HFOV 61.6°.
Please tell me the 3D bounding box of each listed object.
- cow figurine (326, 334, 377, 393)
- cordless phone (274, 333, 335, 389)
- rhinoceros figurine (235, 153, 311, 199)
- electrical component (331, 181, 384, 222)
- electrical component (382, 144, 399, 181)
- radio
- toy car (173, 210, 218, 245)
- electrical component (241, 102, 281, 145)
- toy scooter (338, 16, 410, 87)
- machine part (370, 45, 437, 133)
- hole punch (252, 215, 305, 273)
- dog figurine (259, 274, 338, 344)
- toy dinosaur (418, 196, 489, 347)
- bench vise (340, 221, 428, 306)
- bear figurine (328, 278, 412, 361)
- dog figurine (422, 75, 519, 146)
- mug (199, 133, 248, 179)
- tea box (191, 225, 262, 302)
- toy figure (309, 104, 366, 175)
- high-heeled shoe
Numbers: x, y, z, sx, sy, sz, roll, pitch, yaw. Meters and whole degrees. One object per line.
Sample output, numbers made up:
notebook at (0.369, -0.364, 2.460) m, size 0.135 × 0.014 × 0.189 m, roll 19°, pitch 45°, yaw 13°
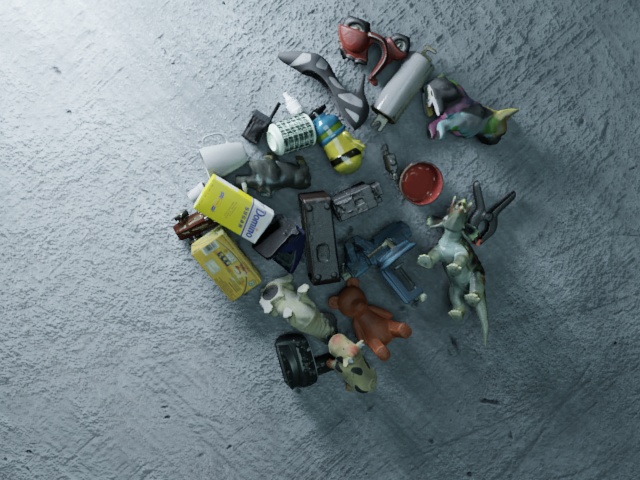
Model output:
cow figurine at (0.083, 0.319, 1.383) m, size 0.085 × 0.127 × 0.194 m, roll -49°, pitch 119°, yaw -30°
cordless phone at (-0.017, 0.306, 1.430) m, size 0.184 × 0.089 × 0.146 m, roll -16°, pitch 100°, yaw -14°
rhinoceros figurine at (-0.117, -0.161, 1.345) m, size 0.190 × 0.073 × 0.112 m, roll -2°, pitch 110°, yaw -7°
electrical component at (0.091, -0.102, 1.348) m, size 0.134 × 0.115 × 0.058 m, roll -25°, pitch 105°, yaw -2°
electrical component at (0.180, -0.198, 1.366) m, size 0.021 × 0.063 × 0.094 m, roll -16°, pitch 99°, yaw -3°
radio at (-0.003, -0.004, 1.345) m, size 0.073 × 0.131 × 0.229 m, roll -9°, pitch 100°, yaw -6°
toy car at (-0.274, -0.060, 1.353) m, size 0.202 × 0.053 × 0.089 m, roll -27°, pitch 104°, yaw -2°
electrical component at (-0.144, -0.293, 1.316) m, size 0.048 × 0.075 × 0.119 m, roll 29°, pitch 99°, yaw -10°
toy scooter at (0.119, -0.457, 1.315) m, size 0.184 × 0.075 × 0.135 m, roll 21°, pitch 116°, yaw -1°
machine part at (0.204, -0.377, 1.334) m, size 0.079 × 0.079 × 0.243 m, roll 34°, pitch 95°, yaw -10°
hole punch at (-0.090, 0.011, 1.346) m, size 0.116 × 0.142 × 0.092 m, roll -51°, pitch 122°, yaw -4°
dog figurine at (-0.055, 0.191, 1.402) m, size 0.121 × 0.173 × 0.190 m, roll -48°, pitch 132°, yaw -11°
toy dinosaur at (0.373, 0.072, 1.397) m, size 0.192 × 0.131 × 0.404 m, roll -50°, pitch 125°, yaw -38°
bench vise at (0.174, 0.073, 1.371) m, size 0.224 × 0.129 × 0.240 m, roll -36°, pitch 82°, yaw -18°
bear figurine at (0.124, 0.197, 1.395) m, size 0.120 × 0.132 × 0.195 m, roll -41°, pitch 106°, yaw -12°
dog figurine at (0.379, -0.326, 1.347) m, size 0.219 × 0.108 × 0.191 m, roll -11°, pitch 97°, yaw -8°
mug at (-0.238, -0.211, 1.323) m, size 0.107 × 0.081 × 0.109 m, roll -19°, pitch 94°, yaw -13°
tea box at (-0.234, 0.058, 1.346) m, size 0.098 × 0.068 × 0.169 m, roll -33°, pitch 116°, yaw 1°
toy figure at (0.036, -0.245, 1.337) m, size 0.089 × 0.082 × 0.180 m, roll -42°, pitch 102°, yaw -3°
high-heeled shoe at (0.004, -0.360, 1.301) m, size 0.249 × 0.086 × 0.145 m, roll 15°, pitch 88°, yaw -3°
